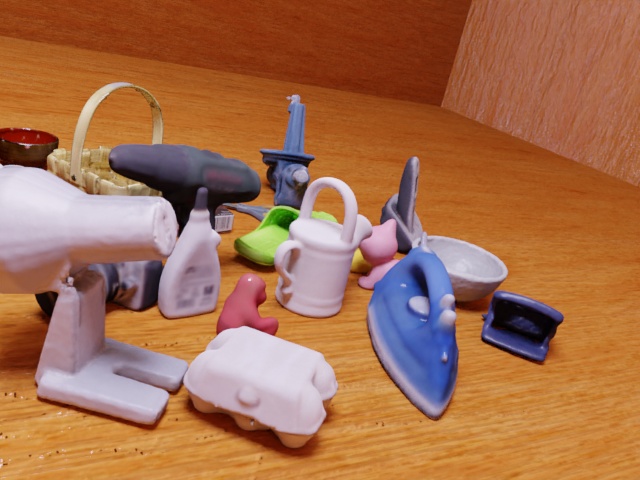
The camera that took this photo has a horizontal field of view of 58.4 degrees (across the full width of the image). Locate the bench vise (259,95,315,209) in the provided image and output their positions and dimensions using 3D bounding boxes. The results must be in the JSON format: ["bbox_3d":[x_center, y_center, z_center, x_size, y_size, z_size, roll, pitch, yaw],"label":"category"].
[{"bbox_3d":[-0.048,-0.187,1.221,0.122,0.220,0.206,-3,27,-36],"label":"bench vise"}]

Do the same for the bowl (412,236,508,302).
[{"bbox_3d":[0.229,0.059,0.982,0.167,0.075,0.167,12,22,-5],"label":"bowl"}]

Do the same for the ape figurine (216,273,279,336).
[{"bbox_3d":[-0.089,0.085,0.708,0.076,0.092,0.077,-4,28,-37],"label":"ape figurine"}]

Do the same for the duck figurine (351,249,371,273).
[{"bbox_3d":[0.066,0.005,1.001,0.104,0.086,0.077,13,22,-2],"label":"duck figurine"}]

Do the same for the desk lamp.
[{"bbox_3d":[-0.226,0.045,0.560,0.203,0.213,0.118,14,22,2],"label":"desk lamp"}]

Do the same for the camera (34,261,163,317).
[{"bbox_3d":[-0.288,0.031,0.708,0.142,0.101,0.137,22,23,19],"label":"camera"}]

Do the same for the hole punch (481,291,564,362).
[{"bbox_3d":[0.306,0.114,0.869,0.108,0.091,0.101,21,23,17],"label":"hole punch"}]

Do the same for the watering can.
[{"bbox_3d":[0.006,0.002,0.827,0.100,0.194,0.173,20,23,16],"label":"watering can"}]

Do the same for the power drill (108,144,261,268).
[{"bbox_3d":[-0.183,-0.029,0.773,0.075,0.208,0.230,29,26,33],"label":"power drill"}]

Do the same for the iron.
[{"bbox_3d":[0.142,0.095,0.751,0.119,0.141,0.258,10,22,-8],"label":"iron"}]

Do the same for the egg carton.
[{"bbox_3d":[-0.060,0.150,0.596,0.150,0.069,0.107,18,22,10],"label":"egg carton"}]

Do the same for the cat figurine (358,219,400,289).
[{"bbox_3d":[0.112,0.027,0.931,0.127,0.118,0.067,22,23,21],"label":"cat figurine"}]

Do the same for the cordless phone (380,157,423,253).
[{"bbox_3d":[0.177,-0.080,1.140,0.094,0.185,0.148,16,22,8],"label":"cordless phone"}]

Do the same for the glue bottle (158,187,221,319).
[{"bbox_3d":[-0.158,0.015,0.726,0.078,0.173,0.037,-5,28,-38],"label":"glue bottle"}]
